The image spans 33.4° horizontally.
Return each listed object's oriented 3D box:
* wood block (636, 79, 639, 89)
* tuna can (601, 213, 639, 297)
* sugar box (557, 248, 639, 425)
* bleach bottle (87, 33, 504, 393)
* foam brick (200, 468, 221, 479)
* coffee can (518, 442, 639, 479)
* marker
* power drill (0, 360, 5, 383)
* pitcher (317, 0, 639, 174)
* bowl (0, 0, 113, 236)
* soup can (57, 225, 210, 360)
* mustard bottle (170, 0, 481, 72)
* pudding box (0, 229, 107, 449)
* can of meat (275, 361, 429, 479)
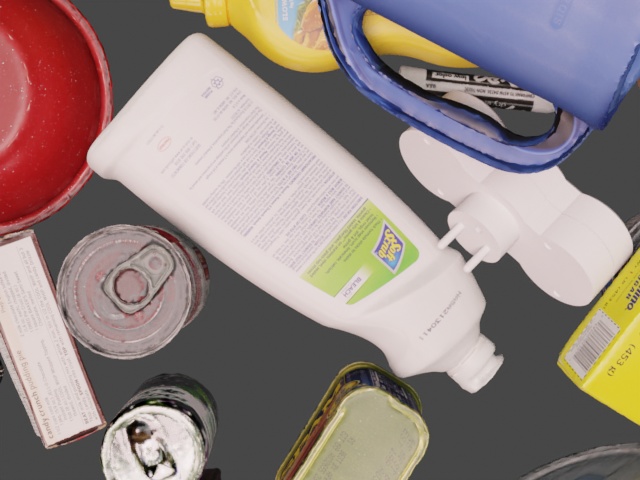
[{"bbox_3d":[0.198,-0.156,0.579,0.091,0.090,0.206,-21,91,14],"label":"wood block"},{"bbox_3d":[0.207,0.022,0.617,0.086,0.034,0.086,0,91,0],"label":"tuna can"},{"bbox_3d":[0.226,0.078,0.582,0.176,0.048,0.093,31,103,-16],"label":"sugar box"},{"bbox_3d":[-0.004,0.001,0.604,0.251,0.068,0.102,41,91,-3],"label":"bleach bottle"},{"bbox_3d":[-0.083,0.162,0.598,0.051,0.078,0.053,-3,91,1],"label":"foam brick"},{"bbox_3d":[0.168,0.196,0.586,0.103,0.103,0.140,-20,91,0],"label":"coffee can"},{"bbox_3d":[0.106,-0.086,0.623,0.121,0.020,0.020,6,91,0],"label":"marker"},{"bbox_3d":[-0.231,0.172,0.611,0.184,0.057,0.187,-31,89,-2],"label":"power drill"},{"bbox_3d":[0.054,-0.150,0.509,0.243,0.145,0.149,27,73,14],"label":"pitcher"},{"bbox_3d":[-0.202,-0.082,0.606,0.162,0.055,0.162,0,91,1],"label":"bowl"},{"bbox_3d":[-0.098,0.025,0.583,0.068,0.102,0.068,0,91,0],"label":"soup can"},{"bbox_3d":[0.011,-0.144,0.602,0.191,0.058,0.096,-2,89,0],"label":"mustard bottle"},{"bbox_3d":[-0.156,0.055,0.587,0.039,0.090,0.113,-23,91,-19],"label":"pudding box"},{"bbox_3d":[0.017,0.124,0.594,0.057,0.084,0.102,32,91,0],"label":"can of meat"}]
